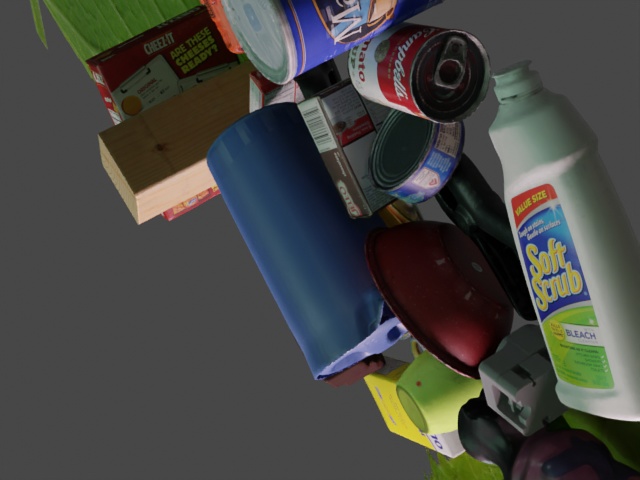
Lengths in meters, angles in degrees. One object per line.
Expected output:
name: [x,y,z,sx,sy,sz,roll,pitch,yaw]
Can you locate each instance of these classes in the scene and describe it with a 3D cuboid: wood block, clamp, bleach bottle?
wood block: [-0.140,-0.115,1.227,0.091,0.206,0.090,57,163,14]
clamp: [0.134,-0.012,0.874,0.172,0.039,0.120,55,163,39]
bleach bottle: [0.171,-0.001,0.737,0.103,0.068,0.251,4,120,65]
clamp: [-0.011,-0.158,0.961,0.210,0.036,0.164,59,-161,-47]

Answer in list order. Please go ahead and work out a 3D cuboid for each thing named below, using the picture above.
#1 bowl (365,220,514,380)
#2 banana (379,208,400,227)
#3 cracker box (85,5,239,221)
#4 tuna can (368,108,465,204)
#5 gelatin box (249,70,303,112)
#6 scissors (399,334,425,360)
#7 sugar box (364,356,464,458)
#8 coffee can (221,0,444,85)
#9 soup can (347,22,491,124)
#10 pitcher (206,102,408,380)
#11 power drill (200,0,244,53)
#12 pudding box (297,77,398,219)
bowl: [0.114,0.037,0.905,0.162,0.055,0.162,36,-153,-22]
banana: [0.077,0.025,1.050,0.198,0.037,0.070,59,157,-13]
cracker box: [-0.168,-0.157,1.316,0.072,0.164,0.213,28,144,59]
tuna can: [0.077,-0.073,0.860,0.033,0.086,0.086,23,-177,-28]
gelatin box: [-0.035,-0.152,1.086,0.030,0.073,0.089,55,163,20]
scissors: [0.116,0.097,1.152,0.096,0.016,0.202,59,164,0]
sugar box: [0.115,0.196,1.270,0.093,0.048,0.176,63,165,-9]
coffee can: [0.009,-0.188,0.768,0.103,0.140,0.103,53,162,25]
soup can: [0.072,-0.129,0.806,0.102,0.068,0.068,31,147,60]
pitcher: [-0.007,0.001,0.996,0.243,0.149,0.144,59,-154,13]
power drill: [-0.085,-0.272,1.067,0.184,0.057,0.188,63,167,-21]
pudding box: [0.045,-0.087,0.917,0.039,0.089,0.113,-6,112,60]
